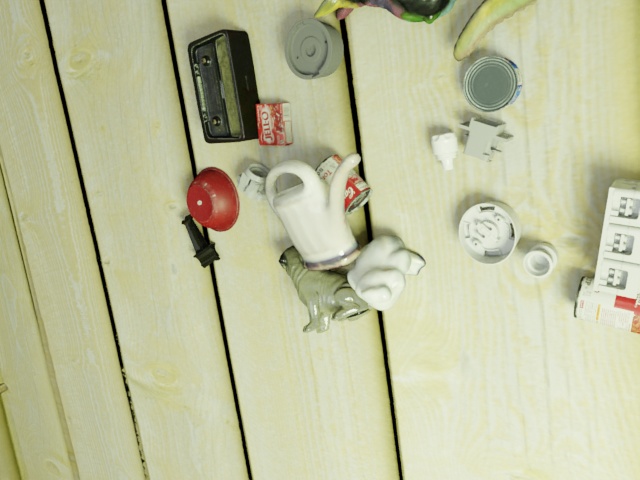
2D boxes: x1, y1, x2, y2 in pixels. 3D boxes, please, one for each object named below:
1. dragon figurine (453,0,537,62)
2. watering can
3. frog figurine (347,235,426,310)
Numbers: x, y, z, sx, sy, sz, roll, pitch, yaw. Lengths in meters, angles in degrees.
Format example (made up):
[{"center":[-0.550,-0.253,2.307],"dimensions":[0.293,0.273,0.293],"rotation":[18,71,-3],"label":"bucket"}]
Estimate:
[{"center":[0.363,-0.388,0.677],"dimensions":[0.244,0.124,0.401],"rotation":[32,129,16],"label":"dragon figurine"},{"center":[0.003,-0.047,0.935],"dimensions":[0.347,0.105,0.222],"rotation":[-1,120,61],"label":"watering can"},{"center":[0.105,0.062,0.938],"dimensions":[0.136,0.161,0.123],"rotation":[-20,91,38],"label":"frog figurine"}]
